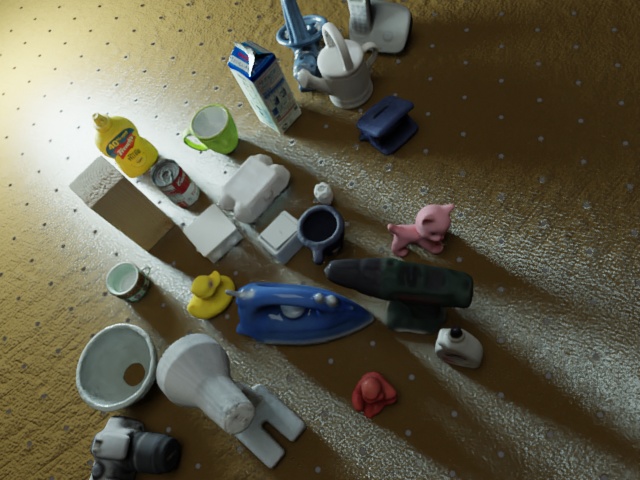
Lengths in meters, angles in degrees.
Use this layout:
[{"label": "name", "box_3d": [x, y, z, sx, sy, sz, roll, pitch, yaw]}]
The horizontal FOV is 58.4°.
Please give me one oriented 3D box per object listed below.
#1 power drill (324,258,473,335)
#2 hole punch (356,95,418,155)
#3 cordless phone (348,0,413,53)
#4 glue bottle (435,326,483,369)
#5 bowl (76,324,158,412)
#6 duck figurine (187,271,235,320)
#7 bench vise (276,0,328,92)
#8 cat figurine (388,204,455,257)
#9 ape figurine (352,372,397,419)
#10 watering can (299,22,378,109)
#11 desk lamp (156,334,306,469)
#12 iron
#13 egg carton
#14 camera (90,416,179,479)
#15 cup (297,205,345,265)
[{"label": "power drill", "box_3d": [0.139, 0.092, 0.956, 0.229, 0.209, 0.075, 2, 66, 17]}, {"label": "hole punch", "box_3d": [0.134, -0.248, 1.186, 0.109, 0.091, 0.101, -43, 61, -6]}, {"label": "cordless phone", "box_3d": [0.124, -0.505, 1.256, 0.147, 0.185, 0.094, 16, 71, 23]}, {"label": "glue bottle", "box_3d": [0.220, 0.166, 0.918, 0.078, 0.173, 0.037, 7, 68, 20]}, {"label": "bowl", "box_3d": [-0.378, 0.252, 1.108, 0.167, 0.075, 0.167, -6, 64, 13]}, {"label": "duck figurine", "box_3d": [-0.225, 0.104, 1.127, 0.104, 0.086, 0.077, -43, 61, -6]}, {"label": "bench vise", "box_3d": [-0.032, -0.449, 1.255, 0.121, 0.220, 0.207, -24, 61, 4]}, {"label": "cat figurine", "box_3d": [0.186, -0.024, 1.049, 0.127, 0.118, 0.067, -7, 64, 13]}, {"label": "ape figurine", "box_3d": [0.089, 0.255, 0.961, 0.077, 0.092, 0.076, -1, 65, 16]}, {"label": "watering can", "box_3d": [0.041, -0.370, 1.211, 0.100, 0.194, 0.173, 36, 80, 27]}, {"label": "desk lamp", "box_3d": [-0.148, 0.266, 0.955, 0.202, 0.214, 0.118, 33, 78, 27]}, {"label": "iron", "box_3d": [-0.039, 0.118, 1.034, 0.257, 0.142, 0.118, -1, 65, 16]}, {"label": "egg carton", "box_3d": [-0.137, -0.108, 1.211, 0.107, 0.069, 0.150, 35, 79, 27]}, {"label": "camera", "box_3d": [-0.330, 0.390, 1.014, 0.136, 0.101, 0.143, 1, 66, 17]}, {"label": "cup", "box_3d": [0.010, 0.004, 1.100, 0.091, 0.095, 0.118, -4, 65, 15]}]
